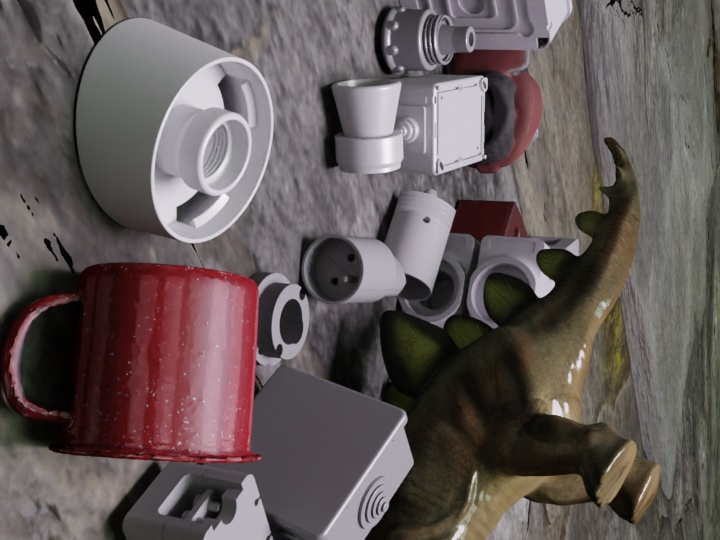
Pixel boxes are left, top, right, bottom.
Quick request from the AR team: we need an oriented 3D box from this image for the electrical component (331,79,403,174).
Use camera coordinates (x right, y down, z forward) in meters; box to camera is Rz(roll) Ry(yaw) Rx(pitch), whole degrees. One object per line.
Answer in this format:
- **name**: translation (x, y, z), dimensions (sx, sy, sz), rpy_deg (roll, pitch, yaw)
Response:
- **electrical component**: translation (0.005, -0.093, 0.694), dimensions (0.045, 0.045, 0.055), rpy_deg (-32, 123, -59)

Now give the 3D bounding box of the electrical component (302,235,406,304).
- **electrical component**: translation (0.000, 0.000, 0.701), dimensions (0.081, 0.043, 0.043), rpy_deg (1, 94, -65)

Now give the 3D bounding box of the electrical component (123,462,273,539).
- **electrical component**: translation (-0.081, 0.147, 0.549), dimensions (0.050, 0.056, 0.089), rpy_deg (-53, 140, -48)

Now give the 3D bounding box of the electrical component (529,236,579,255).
- **electrical component**: translation (0.167, 0.028, 1.026), dimensions (0.150, 0.062, 0.089), rpy_deg (-29, 121, -59)

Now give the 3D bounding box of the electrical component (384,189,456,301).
- **electrical component**: translation (0.041, -0.023, 0.781), dimensions (0.043, 0.043, 0.081), rpy_deg (56, 45, -52)

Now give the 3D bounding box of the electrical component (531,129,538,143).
- **electrical component**: translation (0.132, -0.140, 0.946), dimensions (0.048, 0.048, 0.062), rpy_deg (-1, 88, -64)

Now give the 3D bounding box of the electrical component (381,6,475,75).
- **electrical component**: translation (0.049, -0.160, 0.750), dimensions (0.048, 0.062, 0.048), rpy_deg (-19, 112, -62)

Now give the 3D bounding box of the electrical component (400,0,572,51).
- **electrical component**: translation (0.089, -0.205, 0.767), dimensions (0.057, 0.113, 0.078), rpy_deg (-58, 143, -38)

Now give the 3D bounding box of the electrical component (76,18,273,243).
- **electrical component**: translation (-0.088, -0.064, 0.514), dimensions (0.099, 0.064, 0.099), rpy_deg (-42, 143, -43)

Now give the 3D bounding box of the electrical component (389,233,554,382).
- **electrical component**: translation (0.082, 0.068, 0.810), dimensions (0.060, 0.105, 0.186), rpy_deg (30, 68, -62)

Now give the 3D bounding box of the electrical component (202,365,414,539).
- **electrical component**: translation (-0.028, 0.111, 0.600), dimensions (0.099, 0.100, 0.048), rpy_deg (-52, 144, -31)

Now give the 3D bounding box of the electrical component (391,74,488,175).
- **electrical component**: translation (0.043, -0.103, 0.756), dimensions (0.096, 0.061, 0.061), rpy_deg (-23, 116, -56)
